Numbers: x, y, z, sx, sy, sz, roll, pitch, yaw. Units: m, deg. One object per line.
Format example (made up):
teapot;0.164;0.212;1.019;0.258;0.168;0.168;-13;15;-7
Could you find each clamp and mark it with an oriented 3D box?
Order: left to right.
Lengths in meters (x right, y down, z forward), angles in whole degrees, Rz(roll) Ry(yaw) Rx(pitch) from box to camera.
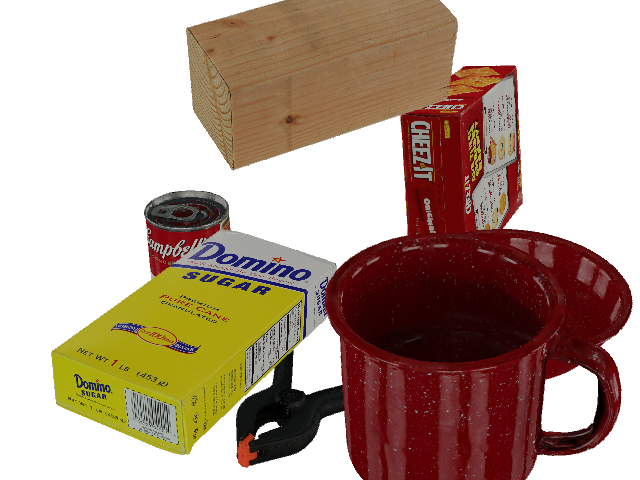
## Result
clamp;-0.033;0.157;1.045;0.120;0.039;0.171;21;34;36

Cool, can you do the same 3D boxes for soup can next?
soup can;-0.107;0.019;0.875;0.068;0.102;0.068;0;29;0

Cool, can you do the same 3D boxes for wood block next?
wood block;0.002;-0.147;0.900;0.205;0.090;0.091;-20;-38;-18

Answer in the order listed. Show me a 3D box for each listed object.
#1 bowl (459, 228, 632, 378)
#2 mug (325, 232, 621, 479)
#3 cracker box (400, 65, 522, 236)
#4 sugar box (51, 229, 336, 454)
bowl;0.139;0.054;0.774;0.162;0.055;0.162;0;31;0
mug;0.061;0.056;0.431;0.117;0.081;0.093;7;33;17
cracker box;0.152;-0.083;1.124;0.072;0.164;0.213;4;22;25
sugar box;-0.071;0.054;0.655;0.093;0.048;0.176;17;35;23
